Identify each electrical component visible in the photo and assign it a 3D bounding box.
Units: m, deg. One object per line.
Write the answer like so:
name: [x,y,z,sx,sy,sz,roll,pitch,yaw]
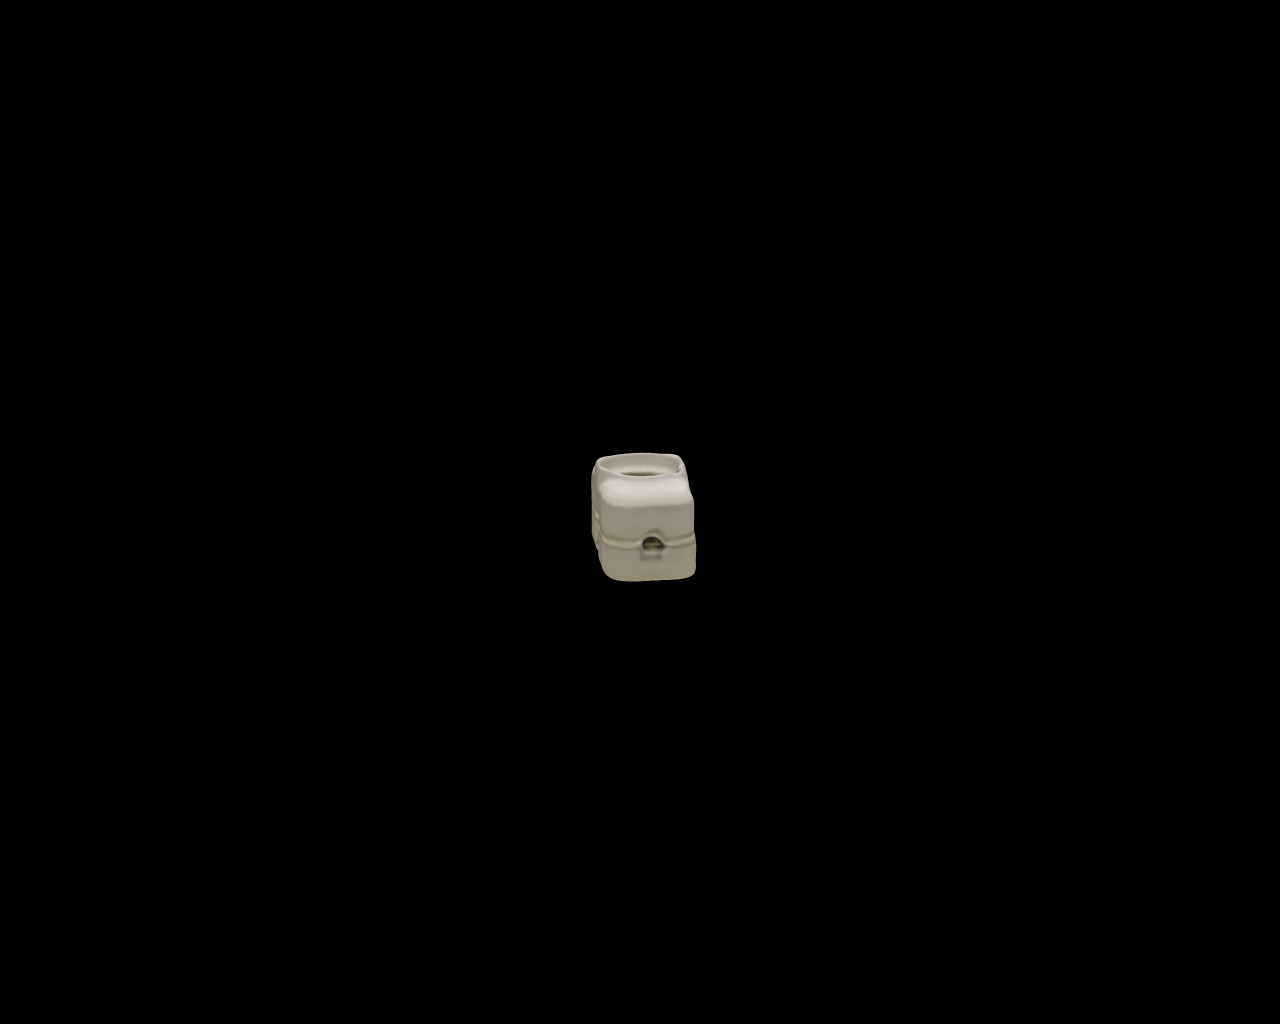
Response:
electrical component: [0.001,-0.003,0.650,0.054,0.059,0.095,-2,18,-7]
